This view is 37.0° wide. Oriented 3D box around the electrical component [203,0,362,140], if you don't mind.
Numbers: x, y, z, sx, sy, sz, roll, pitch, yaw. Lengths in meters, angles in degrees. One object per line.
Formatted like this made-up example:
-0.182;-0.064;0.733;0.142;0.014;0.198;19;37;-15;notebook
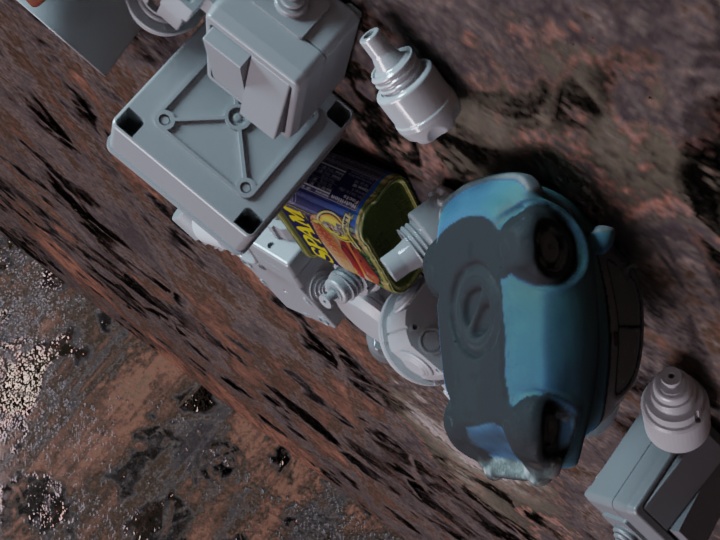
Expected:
-0.044;-0.118;0.569;0.062;0.061;0.096;38;165;2;electrical component

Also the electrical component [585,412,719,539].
0.200;0.144;0.704;0.062;0.096;0.061;43;164;-18;electrical component

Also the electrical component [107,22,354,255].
-0.079;-0.085;0.659;0.109;0.108;0.056;40;163;-5;electrical component

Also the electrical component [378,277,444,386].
0.058;0.042;0.773;0.080;0.080;0.051;41;160;-8;electrical component

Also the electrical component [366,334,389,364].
0.028;0.065;0.981;0.043;0.043;0.062;35;166;14;electrical component

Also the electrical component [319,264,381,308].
0.000;0.000;0.798;0.040;0.078;0.040;34;149;24;electrical component

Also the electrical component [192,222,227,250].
-0.123;-0.041;1.021;0.043;0.043;0.081;47;163;-30;electrical component

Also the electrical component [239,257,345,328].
-0.054;0.002;0.975;0.100;0.048;0.099;20;156;51;electrical component

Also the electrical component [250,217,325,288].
-0.052;-0.037;0.820;0.047;0.065;0.076;31;163;27;electrical component

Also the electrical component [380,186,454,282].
0.042;-0.018;0.653;0.048;0.062;0.048;54;179;2;electrical component

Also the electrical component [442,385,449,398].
0.078;0.076;0.895;0.062;0.048;0.048;50;163;-15;electrical component

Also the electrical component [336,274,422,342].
0.021;0.024;0.859;0.080;0.051;0.080;36;165;11;electrical component

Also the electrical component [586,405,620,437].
0.125;0.059;0.715;0.138;0.052;0.074;44;165;-19;electrical component

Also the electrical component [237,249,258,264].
-0.090;-0.043;0.911;0.058;0.057;0.078;41;165;-8;electrical component

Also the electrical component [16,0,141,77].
-0.204;-0.182;0.750;0.099;0.064;0.099;35;165;11;electrical component

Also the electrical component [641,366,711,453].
0.190;0.081;0.649;0.040;0.040;0.078;29;162;32;electrical component

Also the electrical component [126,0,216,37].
-0.108;-0.164;0.618;0.066;0.048;0.055;41;157;-10;electrical component

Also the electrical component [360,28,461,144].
0.022;-0.094;0.538;0.061;0.035;0.035;49;162;-27;electrical component

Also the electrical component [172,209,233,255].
-0.154;-0.045;1.087;0.078;0.040;0.040;43;164;-19;electrical component

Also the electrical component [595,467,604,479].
0.211;0.152;0.798;0.055;0.047;0.055;36;165;11;electrical component
